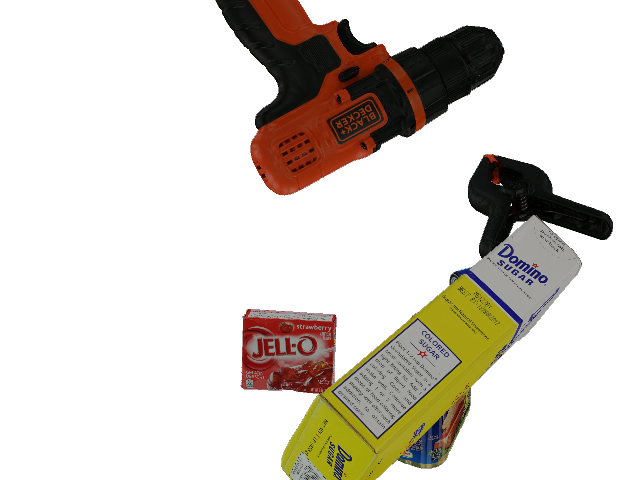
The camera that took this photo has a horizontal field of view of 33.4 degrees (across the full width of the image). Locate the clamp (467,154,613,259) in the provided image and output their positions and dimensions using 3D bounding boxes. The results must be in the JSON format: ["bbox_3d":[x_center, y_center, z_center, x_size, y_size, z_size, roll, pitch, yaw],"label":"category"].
[{"bbox_3d":[0.195,-0.035,0.993,0.120,0.039,0.171,-3,33,-1],"label":"clamp"}]

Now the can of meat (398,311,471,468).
[{"bbox_3d":[0.088,0.119,0.857,0.057,0.084,0.102,12,34,21],"label":"can of meat"}]

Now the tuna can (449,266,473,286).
[{"bbox_3d":[0.174,0.072,1.202,0.033,0.086,0.086,-14,2,-7],"label":"tuna can"}]

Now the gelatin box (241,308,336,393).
[{"bbox_3d":[-0.030,0.106,1.018,0.089,0.073,0.030,3,13,5],"label":"gelatin box"}]

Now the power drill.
[{"bbox_3d":[0.008,-0.147,0.690,0.184,0.187,0.057,-30,4,-11],"label":"power drill"}]

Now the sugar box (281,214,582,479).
[{"bbox_3d":[0.061,0.066,0.565,0.176,0.048,0.093,-34,-18,-32],"label":"sugar box"}]
